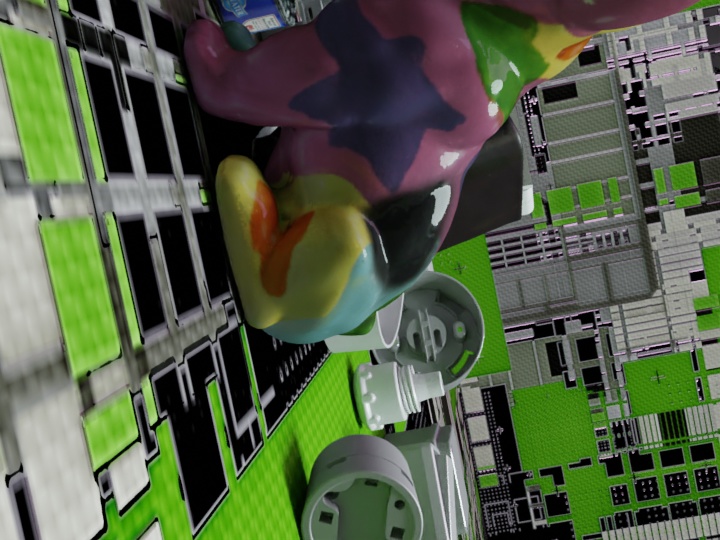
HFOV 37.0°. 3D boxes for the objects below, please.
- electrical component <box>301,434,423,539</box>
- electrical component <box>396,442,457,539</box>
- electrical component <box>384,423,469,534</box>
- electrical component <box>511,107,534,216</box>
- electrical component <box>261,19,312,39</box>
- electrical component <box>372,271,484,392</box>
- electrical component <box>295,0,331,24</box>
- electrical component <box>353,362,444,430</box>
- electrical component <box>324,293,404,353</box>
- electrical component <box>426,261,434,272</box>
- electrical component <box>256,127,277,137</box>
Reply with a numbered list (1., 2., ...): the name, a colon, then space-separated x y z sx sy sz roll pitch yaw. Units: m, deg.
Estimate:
1. electrical component: 0.001 0.110 0.508 0.047 0.055 0.055 -94 171 -74
2. electrical component: 0.034 0.162 0.687 0.061 0.061 0.096 58 22 -74
3. electrical component: 0.052 0.169 0.857 0.113 0.057 0.078 6 73 -84
4. electrical component: 0.043 -0.075 0.775 0.061 0.150 0.089 58 21 -70
5. electrical component: -0.032 -0.118 0.681 0.063 0.042 0.081 -90 168 -70
6. electrical component: 0.057 0.058 0.934 0.064 0.099 0.099 81 0 -69
7. electrical component: 0.021 -0.169 0.541 0.063 0.121 0.078 -65 144 -75
8. electrical component: 0.028 0.086 0.762 0.048 0.062 0.048 -11 90 -84
9. electrical component: 0.000 0.000 0.649 0.099 0.064 0.099 -12 90 -84
10. electrical component: 0.025 -0.036 0.969 0.186 0.060 0.105 69 12 -59
11. electrical component: -0.021 -0.083 0.571 0.063 0.081 0.042 50 6 0
